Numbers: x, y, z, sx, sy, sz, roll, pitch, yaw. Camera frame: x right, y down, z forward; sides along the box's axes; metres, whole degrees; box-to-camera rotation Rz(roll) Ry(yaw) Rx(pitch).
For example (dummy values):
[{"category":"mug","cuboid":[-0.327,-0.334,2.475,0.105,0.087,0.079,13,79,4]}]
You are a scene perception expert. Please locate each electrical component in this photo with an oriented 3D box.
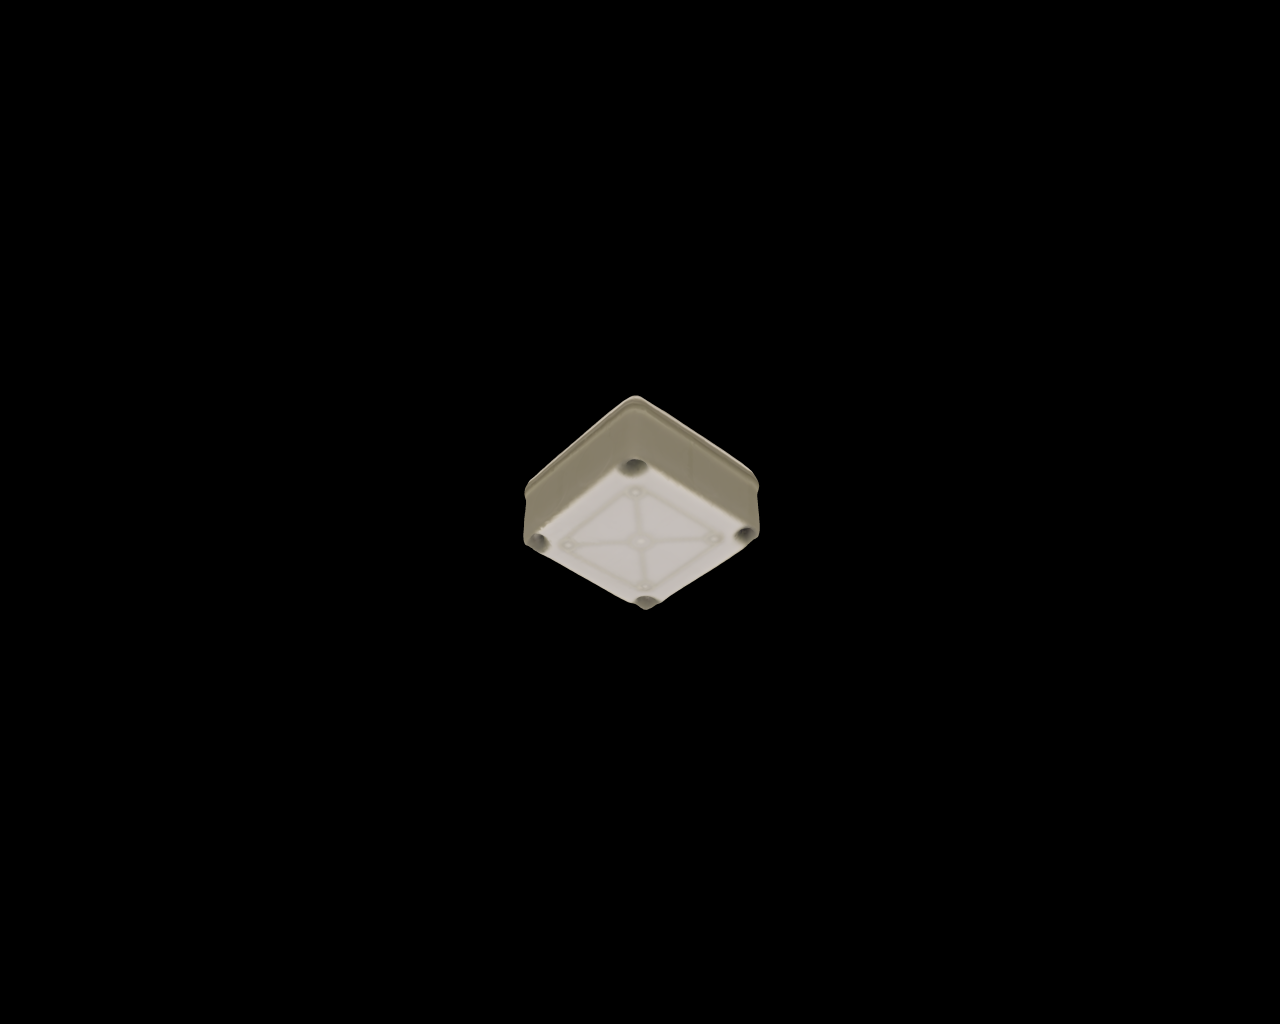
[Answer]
[{"category":"electrical component","cuboid":[0.001,-0.003,0.650,0.108,0.056,0.108,31,-50,-30]}]
